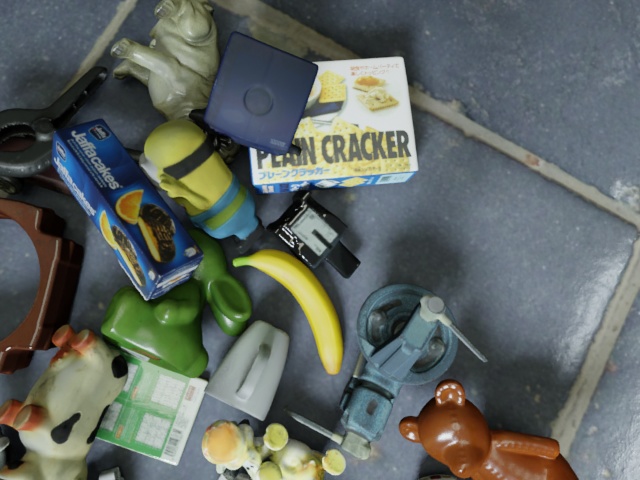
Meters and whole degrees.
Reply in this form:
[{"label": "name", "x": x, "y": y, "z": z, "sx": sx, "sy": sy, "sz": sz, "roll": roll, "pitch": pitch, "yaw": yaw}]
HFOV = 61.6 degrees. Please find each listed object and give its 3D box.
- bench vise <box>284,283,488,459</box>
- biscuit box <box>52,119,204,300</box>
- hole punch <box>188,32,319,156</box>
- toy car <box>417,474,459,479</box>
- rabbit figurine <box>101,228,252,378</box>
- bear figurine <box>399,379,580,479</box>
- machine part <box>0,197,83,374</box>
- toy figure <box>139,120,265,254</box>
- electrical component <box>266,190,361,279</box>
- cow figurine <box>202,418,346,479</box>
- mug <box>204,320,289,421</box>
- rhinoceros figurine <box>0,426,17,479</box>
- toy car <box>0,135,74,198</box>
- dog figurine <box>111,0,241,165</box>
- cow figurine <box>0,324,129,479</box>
[{"label": "bench vise", "x": 0.083, "y": 0.130, "z": 0.601, "sx": 0.129, "sy": 0.240, "sz": 0.223, "roll": 37, "pitch": 65, "yaw": 11}, {"label": "biscuit box", "x": -0.215, "y": -0.037, "z": 0.591, "sx": 0.063, "sy": 0.059, "sz": 0.203, "roll": -31, "pitch": 79, "yaw": -41}, {"label": "hole punch", "x": -0.070, "y": -0.167, "z": 0.627, "sx": 0.142, "sy": 0.092, "sz": 0.115, "roll": 18, "pitch": 85, "yaw": -14}, {"label": "toy car", "x": 0.151, "y": 0.390, "z": 0.649, "sx": 0.074, "sy": 0.056, "sz": 0.201, "roll": -4, "pitch": 81, "yaw": -5}, {"label": "rabbit figurine", "x": -0.159, "y": 0.067, "z": 0.649, "sx": 0.159, "sy": 0.121, "sz": 0.170, "roll": 24, "pitch": 66, "yaw": -3}, {"label": "bear figurine", "x": 0.193, "y": 0.254, "z": 0.604, "sx": 0.196, "sy": 0.132, "sz": 0.120, "roll": 32, "pitch": 117, "yaw": -15}, {"label": "machine part", "x": -0.407, "y": 0.049, "z": 0.646, "sx": 0.202, "sy": 0.087, "sz": 0.201, "roll": 10, "pitch": 81, "yaw": -1}, {"label": "toy figure", "x": -0.137, "y": -0.064, "z": 0.650, "sx": 0.180, "sy": 0.082, "sz": 0.089, "roll": 43, "pitch": 70, "yaw": -32}, {"label": "electrical component", "x": -0.001, "y": -0.002, "z": 0.697, "sx": 0.119, "sy": 0.048, "sz": 0.075, "roll": 40, "pitch": 83, "yaw": -19}, {"label": "cow figurine", "x": -0.063, "y": 0.252, "z": 0.627, "sx": 0.167, "sy": 0.098, "sz": 0.068, "roll": 28, "pitch": 63, "yaw": -14}, {"label": "mug", "x": -0.081, "y": 0.150, "z": 0.648, "sx": 0.081, "sy": 0.109, "sz": 0.107, "roll": 25, "pitch": 68, "yaw": 1}, {"label": "rhinoceros figurine", "x": -0.367, "y": 0.298, "z": 0.599, "sx": 0.073, "sy": 0.112, "sz": 0.190, "roll": -8, "pitch": 90, "yaw": -3}, {"label": "toy car", "x": -0.312, "y": -0.080, "z": 0.688, "sx": 0.202, "sy": 0.053, "sz": 0.089, "roll": 17, "pitch": 60, "yaw": -3}, {"label": "dog figurine", "x": -0.151, "y": -0.205, "z": 0.706, "sx": 0.190, "sy": 0.121, "sz": 0.172, "roll": 43, "pitch": 84, "yaw": -11}, {"label": "cow figurine", "x": -0.283, "y": 0.208, "z": 0.598, "sx": 0.127, "sy": 0.086, "sz": 0.195, "roll": 50, "pitch": 48, "yaw": -35}]
